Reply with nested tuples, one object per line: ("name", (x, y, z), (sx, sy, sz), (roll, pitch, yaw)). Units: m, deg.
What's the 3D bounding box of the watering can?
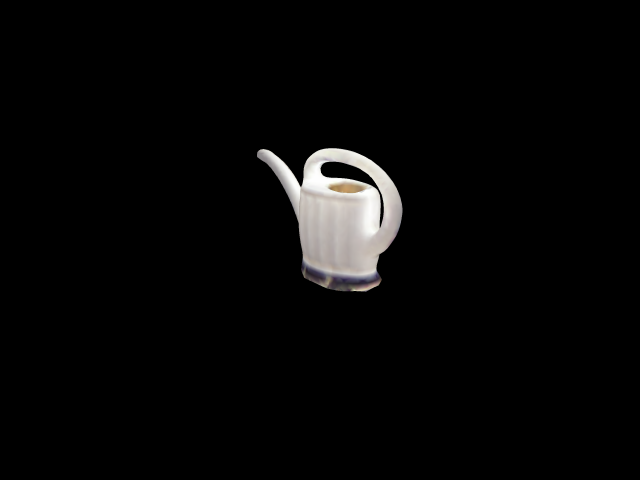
("watering can", (0.003, -0.043, 0.850), (0.104, 0.222, 0.350), (-11, 19, -37))
